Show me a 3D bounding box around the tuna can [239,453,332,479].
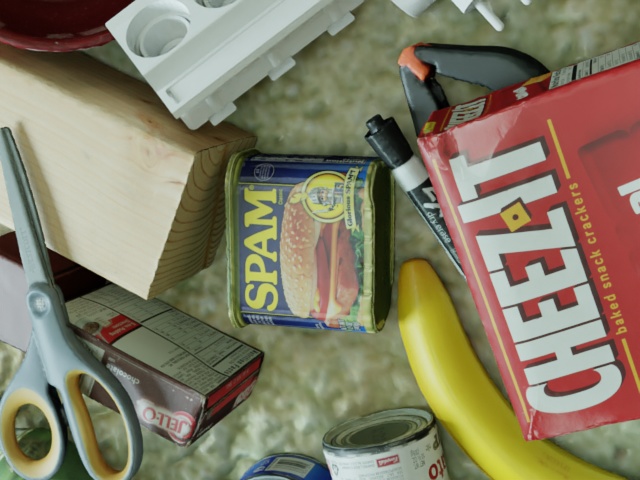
[{"bbox_3d":[-0.020,0.176,0.651,0.086,0.033,0.086,4,102,19],"label":"tuna can"}]

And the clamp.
[{"bbox_3d":[0.106,-0.036,0.562,0.171,0.039,0.120,34,105,11],"label":"clamp"}]

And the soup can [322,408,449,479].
[{"bbox_3d":[0.043,0.155,0.607,0.069,0.068,0.102,-11,97,21],"label":"soup can"}]

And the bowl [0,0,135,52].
[{"bbox_3d":[-0.149,-0.182,0.590,0.162,0.055,0.162,0,92,-14],"label":"bowl"}]

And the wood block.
[{"bbox_3d":[-0.155,-0.059,0.621,0.206,0.090,0.091,26,108,12],"label":"wood block"}]

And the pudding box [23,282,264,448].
[{"bbox_3d":[-0.100,0.069,0.628,0.113,0.090,0.039,27,107,13],"label":"pudding box"}]

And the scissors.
[{"bbox_3d":[-0.163,0.048,0.588,0.096,0.016,0.202,-27,89,21],"label":"scissors"}]

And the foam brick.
[{"bbox_3d":[-0.171,0.027,0.650,0.051,0.078,0.053,24,108,12],"label":"foam brick"}]

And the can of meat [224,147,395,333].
[{"bbox_3d":[-0.004,0.001,0.598,0.084,0.057,0.102,3,102,16],"label":"can of meat"}]

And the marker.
[{"bbox_3d":[0.062,-0.017,0.574,0.020,0.020,0.121,-31,106,22],"label":"marker"}]

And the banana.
[{"bbox_3d":[0.105,0.096,0.593,0.198,0.037,0.069,40,86,5],"label":"banana"}]

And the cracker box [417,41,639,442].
[{"bbox_3d":[0.173,-0.012,0.492,0.214,0.072,0.164,-18,101,19],"label":"cracker box"}]
